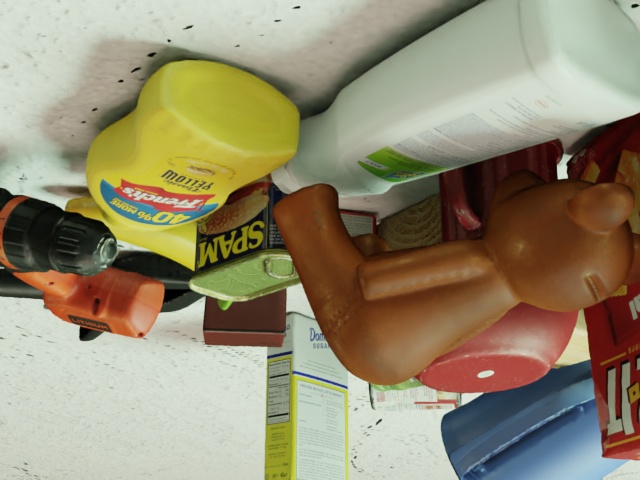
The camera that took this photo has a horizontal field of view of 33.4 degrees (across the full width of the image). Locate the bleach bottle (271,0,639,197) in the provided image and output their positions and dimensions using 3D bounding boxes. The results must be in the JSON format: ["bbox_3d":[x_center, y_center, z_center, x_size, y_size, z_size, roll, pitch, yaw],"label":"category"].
[{"bbox_3d":[0.058,-0.075,0.633,0.102,0.068,0.251,19,154,-40],"label":"bleach bottle"}]

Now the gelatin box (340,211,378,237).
[{"bbox_3d":[-0.006,0.001,0.867,0.089,0.030,0.073,6,158,-15],"label":"gelatin box"}]

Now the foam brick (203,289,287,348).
[{"bbox_3d":[-0.071,0.071,1.017,0.078,0.051,0.053,2,160,-5],"label":"foam brick"}]

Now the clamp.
[{"bbox_3d":[-0.191,0.045,0.970,0.210,0.036,0.164,-15,154,28],"label":"clamp"}]

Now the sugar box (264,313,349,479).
[{"bbox_3d":[-0.013,0.172,1.103,0.048,0.176,0.093,-19,151,35],"label":"sugar box"}]

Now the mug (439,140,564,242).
[{"bbox_3d":[0.118,-0.025,0.729,0.093,0.081,0.117,-13,155,30],"label":"mug"}]

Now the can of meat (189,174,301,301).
[{"bbox_3d":[-0.045,-0.010,0.765,0.102,0.084,0.057,-19,151,41],"label":"can of meat"}]

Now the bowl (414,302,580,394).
[{"bbox_3d":[0.115,0.071,0.766,0.162,0.055,0.162,-2,155,-1],"label":"bowl"}]

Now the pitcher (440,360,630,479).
[{"bbox_3d":[0.237,0.160,0.988,0.243,0.149,0.145,-38,107,21],"label":"pitcher"}]

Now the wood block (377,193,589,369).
[{"bbox_3d":[0.152,0.038,0.877,0.205,0.091,0.090,16,152,-35],"label":"wood block"}]

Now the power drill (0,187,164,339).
[{"bbox_3d":[-0.196,0.018,0.818,0.185,0.057,0.187,13,161,27],"label":"power drill"}]

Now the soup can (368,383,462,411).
[{"bbox_3d":[0.109,0.161,1.221,0.102,0.068,0.068,-3,158,10],"label":"soup can"}]

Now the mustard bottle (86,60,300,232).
[{"bbox_3d":[-0.100,-0.049,0.702,0.096,0.058,0.192,15,155,-29],"label":"mustard bottle"}]

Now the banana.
[{"bbox_3d":[-0.112,0.009,0.855,0.070,0.037,0.197,-30,138,22],"label":"banana"}]

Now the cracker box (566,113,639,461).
[{"bbox_3d":[0.228,0.017,0.654,0.072,0.213,0.164,6,158,-18],"label":"cracker box"}]
